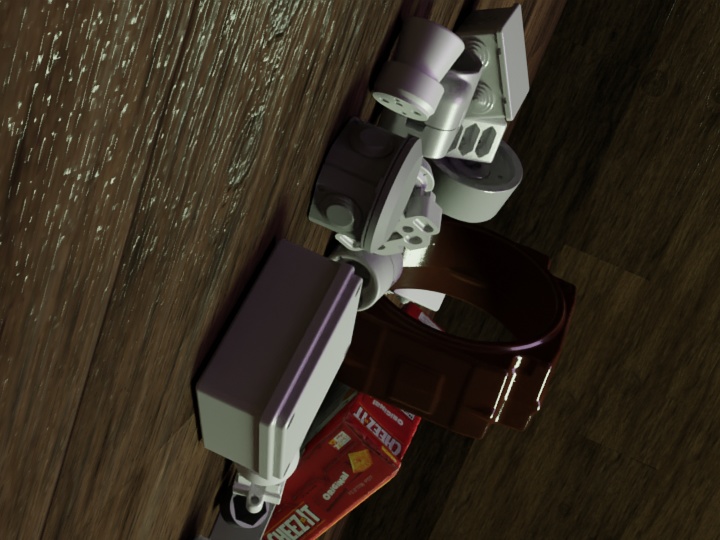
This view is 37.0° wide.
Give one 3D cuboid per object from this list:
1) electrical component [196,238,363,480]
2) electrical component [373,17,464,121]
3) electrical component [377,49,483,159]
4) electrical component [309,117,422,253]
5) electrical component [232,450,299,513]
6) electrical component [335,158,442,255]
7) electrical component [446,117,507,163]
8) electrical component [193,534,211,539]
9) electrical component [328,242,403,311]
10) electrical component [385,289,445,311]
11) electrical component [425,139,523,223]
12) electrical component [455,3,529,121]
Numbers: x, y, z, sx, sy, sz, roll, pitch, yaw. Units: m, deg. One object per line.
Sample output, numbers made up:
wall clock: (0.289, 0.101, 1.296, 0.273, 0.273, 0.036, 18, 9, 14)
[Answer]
electrical component: (-0.048, 0.055, 0.642, 0.108, 0.056, 0.108, 101, 15, -62)
electrical component: (0.038, -0.133, 0.712, 0.045, 0.045, 0.055, 55, 60, -82)
electrical component: (0.053, -0.130, 0.784, 0.095, 0.054, 0.059, -61, 172, -57)
electrical component: (0.005, -0.055, 0.695, 0.080, 0.051, 0.080, 24, 90, -83)
electrical component: (-0.070, 0.140, 0.795, 0.055, 0.048, 0.066, 105, -1, -61)
electrical component: (0.023, -0.050, 0.775, 0.058, 0.078, 0.057, 39, 50, -43)
electrical component: (0.099, -0.150, 1.066, 0.076, 0.066, 0.047, -104, -154, -50)
electrical component: (-0.090, 0.221, 0.769, 0.047, 0.083, 0.075, -57, 169, -53)
electrical component: (0.000, 0.000, 0.834, 0.047, 0.055, 0.055, -49, 161, -57)
electrical component: (0.057, -0.015, 1.095, 0.100, 0.048, 0.099, 24, 89, -52)
electrical component: (0.104, -0.095, 1.098, 0.108, 0.108, 0.060, -58, 175, -49)
electrical component: (0.124, -0.195, 1.011, 0.099, 0.048, 0.099, -56, 141, -56)
